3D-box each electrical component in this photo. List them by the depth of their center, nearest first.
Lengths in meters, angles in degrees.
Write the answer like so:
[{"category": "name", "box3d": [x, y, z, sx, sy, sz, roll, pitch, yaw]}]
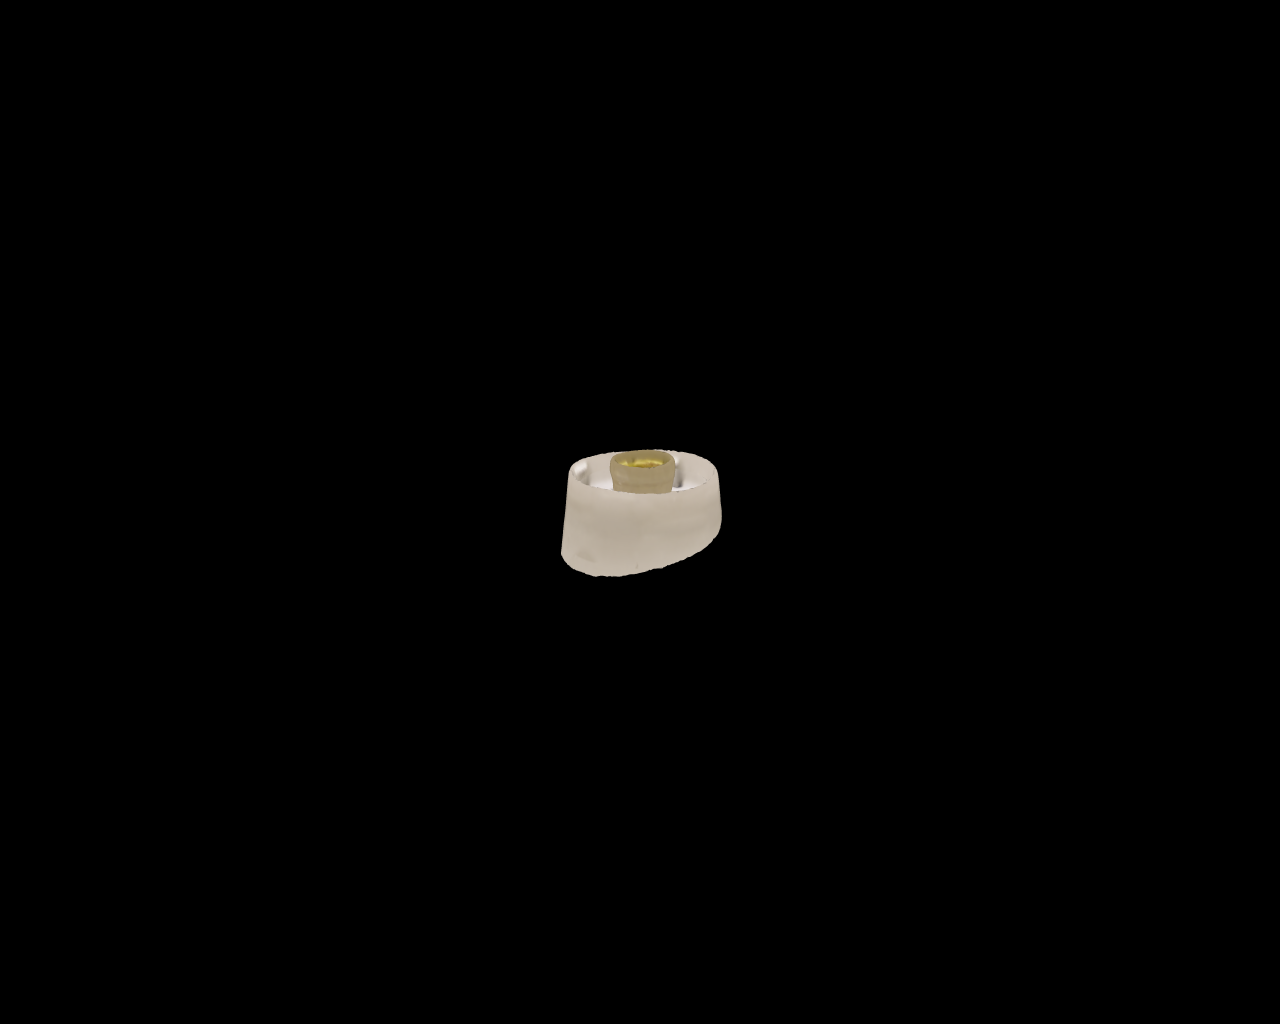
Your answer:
[{"category": "electrical component", "box3d": [0.001, -0.003, 0.650, 0.099, 0.064, 0.099, 0, 19, 0]}]
